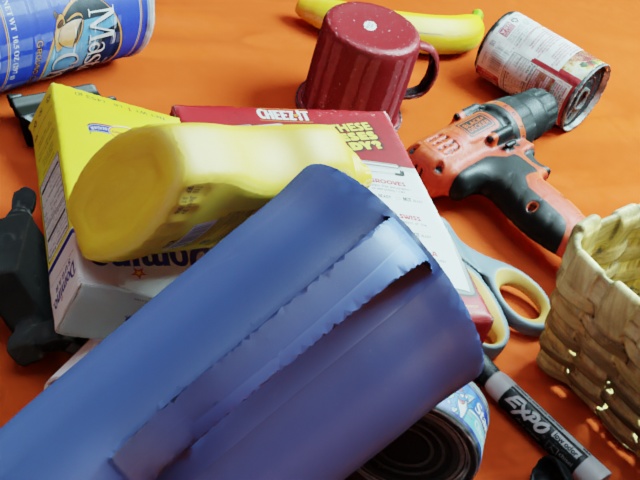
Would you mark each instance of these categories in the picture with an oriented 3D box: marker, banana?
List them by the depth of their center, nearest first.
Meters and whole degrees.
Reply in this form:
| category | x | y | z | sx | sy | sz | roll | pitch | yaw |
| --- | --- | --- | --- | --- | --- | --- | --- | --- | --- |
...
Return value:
| category | x | y | z | sx | sy | sz | roll | pitch | yaw |
| --- | --- | --- | --- | --- | --- | --- | --- | --- | --- |
| marker | 0.131 | 0.110 | 0.669 | 0.020 | 0.020 | 0.121 | -21 | 53 | -37 |
| banana | 0.077 | -0.198 | 0.993 | 0.197 | 0.037 | 0.070 | 0 | 24 | -22 |

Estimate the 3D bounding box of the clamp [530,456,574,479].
| category | x | y | z | sx | sy | sz | roll | pitch | yaw |
| --- | --- | --- | --- | --- | --- | --- | --- | --- | --- |
| clamp | 0.138 | 0.183 | 0.553 | 0.120 | 0.039 | 0.172 | 3 | 37 | -43 |

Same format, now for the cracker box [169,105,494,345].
| category | x | y | z | sx | sy | sz | roll | pitch | yaw |
| --- | --- | --- | --- | --- | --- | --- | --- | --- | --- |
| cracker box | -0.005 | 0.001 | 0.705 | 0.164 | 0.072 | 0.214 | 0 | 42 | -21 |

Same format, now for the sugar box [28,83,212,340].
| category | x | y | z | sx | sy | sz | roll | pitch | yaw |
| --- | --- | --- | --- | --- | --- | --- | --- | --- | --- |
| sugar box | -0.116 | -0.016 | 0.633 | 0.093 | 0.048 | 0.176 | 12 | 36 | -32 |

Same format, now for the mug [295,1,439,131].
| category | x | y | z | sx | sy | sz | roll | pitch | yaw |
| --- | --- | --- | --- | --- | --- | --- | --- | --- | --- |
| mug | 0.045 | -0.141 | 0.876 | 0.117 | 0.082 | 0.093 | 0 | 43 | -20 |

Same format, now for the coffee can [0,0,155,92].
| category | x | y | z | sx | sy | sz | roll | pitch | yaw |
| --- | --- | --- | --- | --- | --- | --- | --- | --- | --- |
| coffee can | -0.211 | -0.173 | 0.805 | 0.140 | 0.103 | 0.103 | -26 | 56 | -39 |

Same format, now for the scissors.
| category | x | y | z | sx | sy | sz | roll | pitch | yaw |
| --- | --- | --- | --- | --- | --- | --- | --- | --- | --- |
| scissors | 0.105 | 0.001 | 0.772 | 0.096 | 0.016 | 0.202 | 4 | 48 | -23 |

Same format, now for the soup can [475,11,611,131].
| category | x | y | z | sx | sy | sz | roll | pitch | yaw |
| --- | --- | --- | --- | --- | --- | --- | --- | --- | --- |
| soup can | 0.198 | -0.152 | 0.957 | 0.102 | 0.069 | 0.068 | 38 | 44 | 24 |

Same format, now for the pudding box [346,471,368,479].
| category | x | y | z | sx | sy | sz | roll | pitch | yaw |
| --- | --- | --- | --- | --- | --- | --- | --- | --- | --- |
| pudding box | 0.021 | 0.174 | 0.539 | 0.114 | 0.039 | 0.089 | 35 | 42 | 20 |

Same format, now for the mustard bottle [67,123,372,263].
| category | x | y | z | sx | sy | sz | roll | pitch | yaw |
| --- | --- | --- | --- | --- | --- | --- | --- | --- | --- |
| mustard bottle | -0.036 | -0.030 | 0.591 | 0.191 | 0.096 | 0.058 | -7 | 69 | -48 |

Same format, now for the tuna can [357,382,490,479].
| category | x | y | z | sx | sy | sz | roll | pitch | yaw |
| --- | --- | --- | --- | --- | --- | --- | --- | --- | --- |
| tuna can | 0.049 | 0.105 | 0.593 | 0.086 | 0.086 | 0.033 | 20 | 42 | 2 |

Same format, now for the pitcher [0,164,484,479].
| category | x | y | z | sx | sy | sz | roll | pitch | yaw |
| --- | --- | --- | --- | --- | --- | --- | --- | --- | --- |
| pitcher | -0.051 | 0.080 | 0.485 | 0.242 | 0.149 | 0.145 | -38 | 39 | -17 |

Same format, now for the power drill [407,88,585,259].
| category | x | y | z | sx | sy | sz | roll | pitch | yaw |
| --- | --- | --- | --- | --- | --- | --- | --- | --- | --- |
| power drill | 0.182 | -0.044 | 0.837 | 0.188 | 0.057 | 0.184 | 38 | 47 | 27 |
